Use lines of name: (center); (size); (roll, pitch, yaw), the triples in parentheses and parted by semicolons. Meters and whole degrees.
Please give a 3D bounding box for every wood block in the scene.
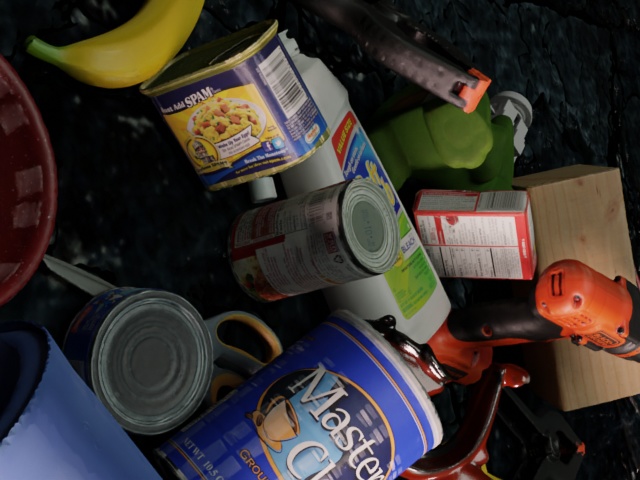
wood block: (0.232, 0.041, 0.986); (0.091, 0.090, 0.206); (-146, -135, -79)

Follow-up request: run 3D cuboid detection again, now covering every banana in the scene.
banana: (-0.112, -0.153, 0.700); (0.069, 0.037, 0.197); (57, 41, -24)

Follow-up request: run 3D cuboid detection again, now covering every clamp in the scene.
clamp: (0.051, -0.166, 0.829); (0.210, 0.036, 0.164); (38, 25, 22)
clamp: (0.199, 0.201, 0.978); (0.171, 0.039, 0.120); (26, 59, -45)

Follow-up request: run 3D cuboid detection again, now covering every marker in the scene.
marker: (-0.052, -0.087, 0.771); (0.020, 0.020, 0.121); (-7, 84, -53)

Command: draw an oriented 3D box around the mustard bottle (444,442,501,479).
mustard bottle: (0.136, 0.252, 0.863); (0.096, 0.058, 0.191); (-25, 98, -49)

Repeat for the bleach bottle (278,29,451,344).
bleach bottle: (0.012, -0.035, 0.801); (0.102, 0.068, 0.251); (-40, 107, -53)

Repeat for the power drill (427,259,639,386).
power drill: (0.180, 0.075, 0.873); (0.184, 0.188, 0.057); (29, 55, -42)

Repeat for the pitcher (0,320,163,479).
pitcher: (-0.117, 0.159, 0.526); (0.149, 0.145, 0.242); (-53, 124, -32)

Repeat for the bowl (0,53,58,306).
bowl: (-0.209, -0.033, 0.519); (0.161, 0.055, 0.162); (21, 62, -47)

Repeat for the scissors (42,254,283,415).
scissors: (-0.093, 0.074, 0.665); (0.201, 0.016, 0.096); (18, 64, -48)

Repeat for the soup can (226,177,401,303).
soup can: (-0.005, 0.001, 0.731); (0.068, 0.102, 0.068); (22, 61, -47)

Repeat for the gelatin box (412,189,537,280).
gelatin box: (0.122, -0.004, 0.840); (0.030, 0.089, 0.073); (-70, 153, -42)

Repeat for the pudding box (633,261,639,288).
pudding box: (0.332, 0.056, 1.169); (0.113, 0.039, 0.090); (-20, 95, -79)

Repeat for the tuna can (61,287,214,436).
tuna can: (-0.104, 0.070, 0.619); (0.085, 0.034, 0.086); (2, 87, -41)

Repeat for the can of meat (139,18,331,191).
can of meat: (-0.054, -0.086, 0.700); (0.084, 0.102, 0.057); (60, 39, -22)

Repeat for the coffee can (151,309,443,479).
coffee can: (-0.013, 0.122, 0.630); (0.140, 0.103, 0.103); (-36, 110, -17)
